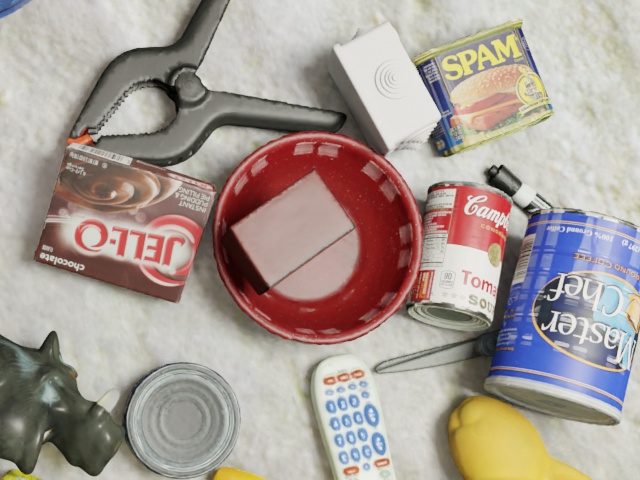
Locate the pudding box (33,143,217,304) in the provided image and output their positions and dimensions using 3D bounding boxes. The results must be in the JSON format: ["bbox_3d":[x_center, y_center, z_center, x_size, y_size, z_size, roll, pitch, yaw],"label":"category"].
[{"bbox_3d":[-0.142,-0.013,0.782,0.113,0.039,0.090,18,102,-7],"label":"pudding box"}]

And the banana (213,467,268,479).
[{"bbox_3d":[-0.012,0.249,0.788,0.069,0.037,0.198,-23,87,-16],"label":"banana"}]

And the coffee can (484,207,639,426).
[{"bbox_3d":[0.192,0.059,0.810,0.102,0.103,0.140,19,76,-9],"label":"coffee can"}]

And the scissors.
[{"bbox_3d":[0.143,0.065,0.862,0.201,0.016,0.096,5,79,-12],"label":"scissors"}]

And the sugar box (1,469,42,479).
[{"bbox_3d":[-0.225,0.246,0.712,0.048,0.093,0.176,21,78,-9],"label":"sugar box"}]

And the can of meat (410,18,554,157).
[{"bbox_3d":[0.130,-0.121,0.866,0.102,0.057,0.084,-21,90,-14],"label":"can of meat"}]

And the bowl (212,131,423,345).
[{"bbox_3d":[-0.005,0.001,0.817,0.162,0.055,0.162,2,81,-12],"label":"bowl"}]

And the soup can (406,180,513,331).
[{"bbox_3d":[0.108,0.013,0.830,0.068,0.069,0.102,15,73,-10],"label":"soup can"}]

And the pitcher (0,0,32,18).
[{"bbox_3d":[-0.277,-0.292,0.766,0.243,0.145,0.149,46,40,0],"label":"pitcher"}]

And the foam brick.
[{"bbox_3d":[-0.024,-0.004,0.757,0.078,0.053,0.051,-36,90,-16],"label":"foam brick"}]

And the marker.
[{"bbox_3d":[0.187,-0.022,0.883,0.121,0.020,0.020,38,76,-5],"label":"marker"}]

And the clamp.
[{"bbox_3d":[-0.102,-0.127,0.824,0.209,0.036,0.164,-22,87,-12],"label":"clamp"}]

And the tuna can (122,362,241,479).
[{"bbox_3d":[-0.102,0.133,0.787,0.086,0.034,0.086,2,81,-12],"label":"tuna can"}]
